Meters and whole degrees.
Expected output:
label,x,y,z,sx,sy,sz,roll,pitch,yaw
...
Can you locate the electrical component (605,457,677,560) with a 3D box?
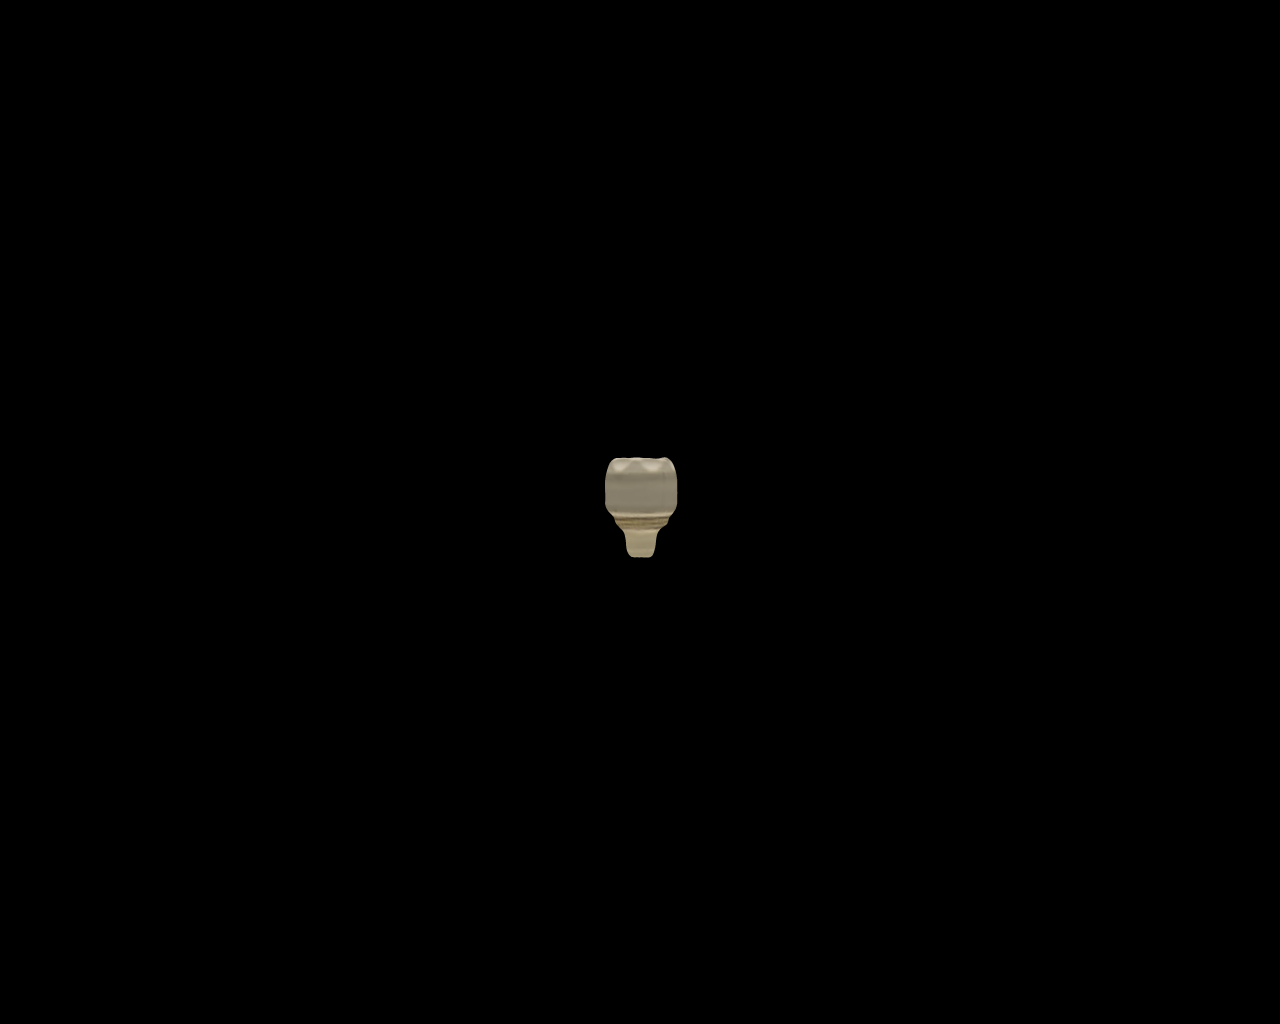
label,x,y,z,sx,sy,sz,roll,pitch,yaw
electrical component,0.001,-0.003,0.650,0.043,0.062,0.043,0,2,0
